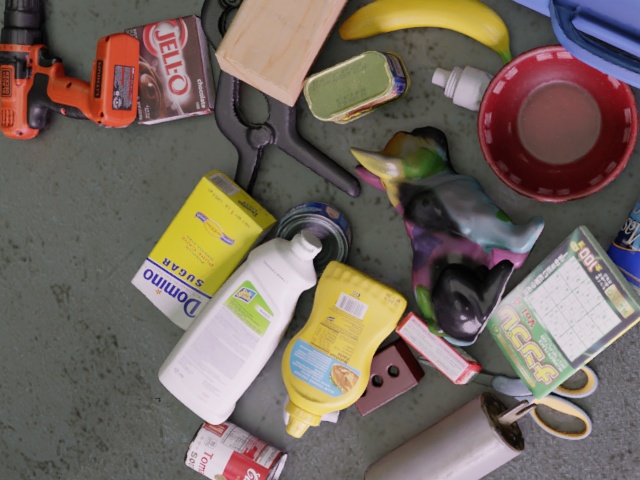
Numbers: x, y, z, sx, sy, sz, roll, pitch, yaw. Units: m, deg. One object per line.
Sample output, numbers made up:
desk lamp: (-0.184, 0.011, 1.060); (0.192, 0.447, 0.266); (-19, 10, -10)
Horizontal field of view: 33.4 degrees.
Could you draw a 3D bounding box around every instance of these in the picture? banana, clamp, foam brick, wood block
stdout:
banana: (0.118, -0.233, 1.142); (0.198, 0.037, 0.069); (14, 87, 15)
clamp: (-0.105, -0.279, 1.200); (0.120, 0.039, 0.171); (13, 100, 15)
foam brick: (0.069, 0.152, 1.195); (0.078, 0.051, 0.053); (-34, 86, 16)
clamp: (-0.051, -0.116, 1.196); (0.165, 0.036, 0.210); (-11, 103, 14)
wood block: (-0.021, -0.258, 1.122); (0.090, 0.091, 0.206); (28, 88, 1)

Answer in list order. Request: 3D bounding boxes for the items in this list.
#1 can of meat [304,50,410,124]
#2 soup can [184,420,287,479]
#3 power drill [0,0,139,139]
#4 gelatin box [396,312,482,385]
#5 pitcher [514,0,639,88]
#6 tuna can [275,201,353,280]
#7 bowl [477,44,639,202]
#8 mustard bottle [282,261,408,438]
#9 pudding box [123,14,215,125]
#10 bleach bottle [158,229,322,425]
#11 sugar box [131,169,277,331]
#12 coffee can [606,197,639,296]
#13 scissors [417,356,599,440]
can of meat: (0.040, -0.166, 1.150); (0.102, 0.083, 0.057); (-22, 90, 16)
soup can: (-0.098, 0.256, 1.244); (0.102, 0.068, 0.068); (27, 102, 11)
power drill: (-0.296, -0.204, 1.235); (0.188, 0.057, 0.184); (8, 101, 31)
gelatin box: (0.129, 0.119, 1.154); (0.089, 0.073, 0.030); (41, 95, 19)
pitcher: (0.287, -0.249, 1.046); (0.243, 0.149, 0.145); (25, 114, 15)
tuna can: (-0.008, 0.001, 1.194); (0.086, 0.033, 0.086); (3, 116, 7)
bowl: (0.248, -0.121, 1.112); (0.162, 0.055, 0.162); (2, 97, 15)
mustard bottle: (0.013, 0.126, 1.157); (0.096, 0.058, 0.191); (27, 92, 14)
pudding box: (-0.171, -0.195, 1.228); (0.090, 0.039, 0.113); (-9, 94, 16)
bleach bottle: (-0.076, 0.090, 1.194); (0.102, 0.068, 0.251); (39, 115, -2)
sugar box: (-0.135, 0.014, 1.220); (0.093, 0.048, 0.176); (42, 117, 7)
coffee can: (0.359, -0.008, 1.070); (0.103, 0.102, 0.140); (30, 103, 10)
scissors: (0.216, 0.145, 1.173); (0.202, 0.016, 0.096); (31, 102, 10)
